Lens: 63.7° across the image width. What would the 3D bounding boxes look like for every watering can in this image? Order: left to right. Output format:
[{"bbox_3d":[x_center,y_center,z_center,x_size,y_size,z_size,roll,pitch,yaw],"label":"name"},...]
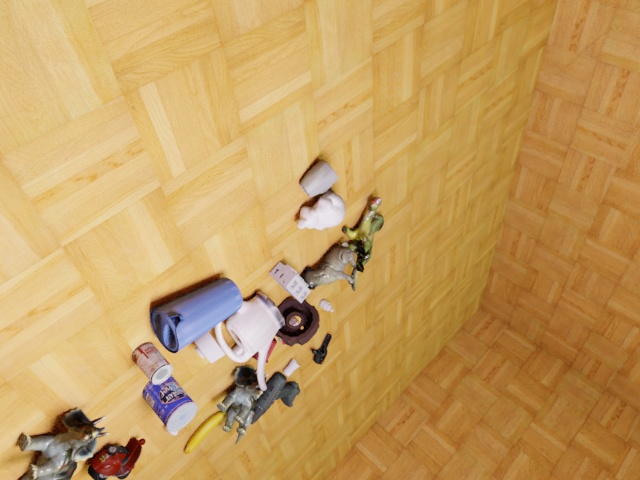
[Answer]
[{"bbox_3d":[-0.207,0.320,1.699,0.227,0.104,0.341,-42,121,-22],"label":"watering can"}]

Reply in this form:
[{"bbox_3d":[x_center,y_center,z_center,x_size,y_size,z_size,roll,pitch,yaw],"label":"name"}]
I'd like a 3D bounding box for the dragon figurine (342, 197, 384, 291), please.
[{"bbox_3d":[0.191,-0.003,2.015,0.247,0.123,0.400,-43,149,-35],"label":"dragon figurine"}]

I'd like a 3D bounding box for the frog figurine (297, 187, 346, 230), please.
[{"bbox_3d":[0.005,-0.084,1.661,0.162,0.123,0.134,-41,167,-43],"label":"frog figurine"}]
